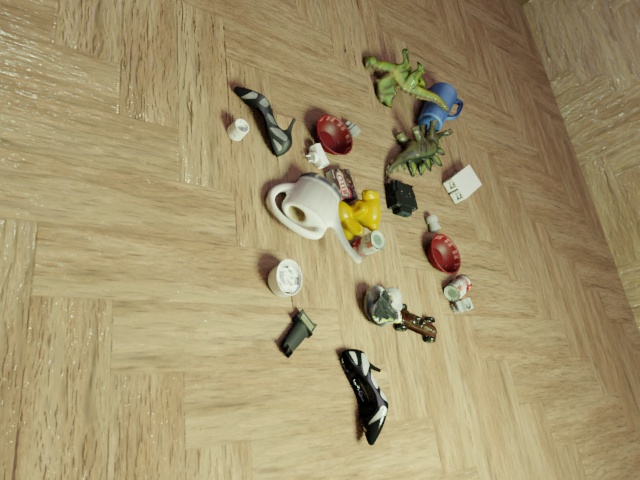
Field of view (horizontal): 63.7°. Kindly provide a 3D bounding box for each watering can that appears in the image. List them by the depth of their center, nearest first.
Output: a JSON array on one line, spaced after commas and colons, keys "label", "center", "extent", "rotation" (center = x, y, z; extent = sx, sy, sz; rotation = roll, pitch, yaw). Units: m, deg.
[{"label": "watering can", "center": [0.005, -0.080, 1.595], "extent": [0.347, 0.229, 0.102], "rotation": [32, -39, -4]}]

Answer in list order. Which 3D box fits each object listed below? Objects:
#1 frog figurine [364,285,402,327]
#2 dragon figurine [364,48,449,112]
[{"label": "frog figurine", "center": [0.203, 0.202, 1.655], "extent": [0.122, 0.137, 0.161], "rotation": [-45, 4, 11]}, {"label": "dragon figurine", "center": [0.342, -0.645, 2.178], "extent": [0.244, 0.411, 0.121], "rotation": [-39, -4, -13]}]
